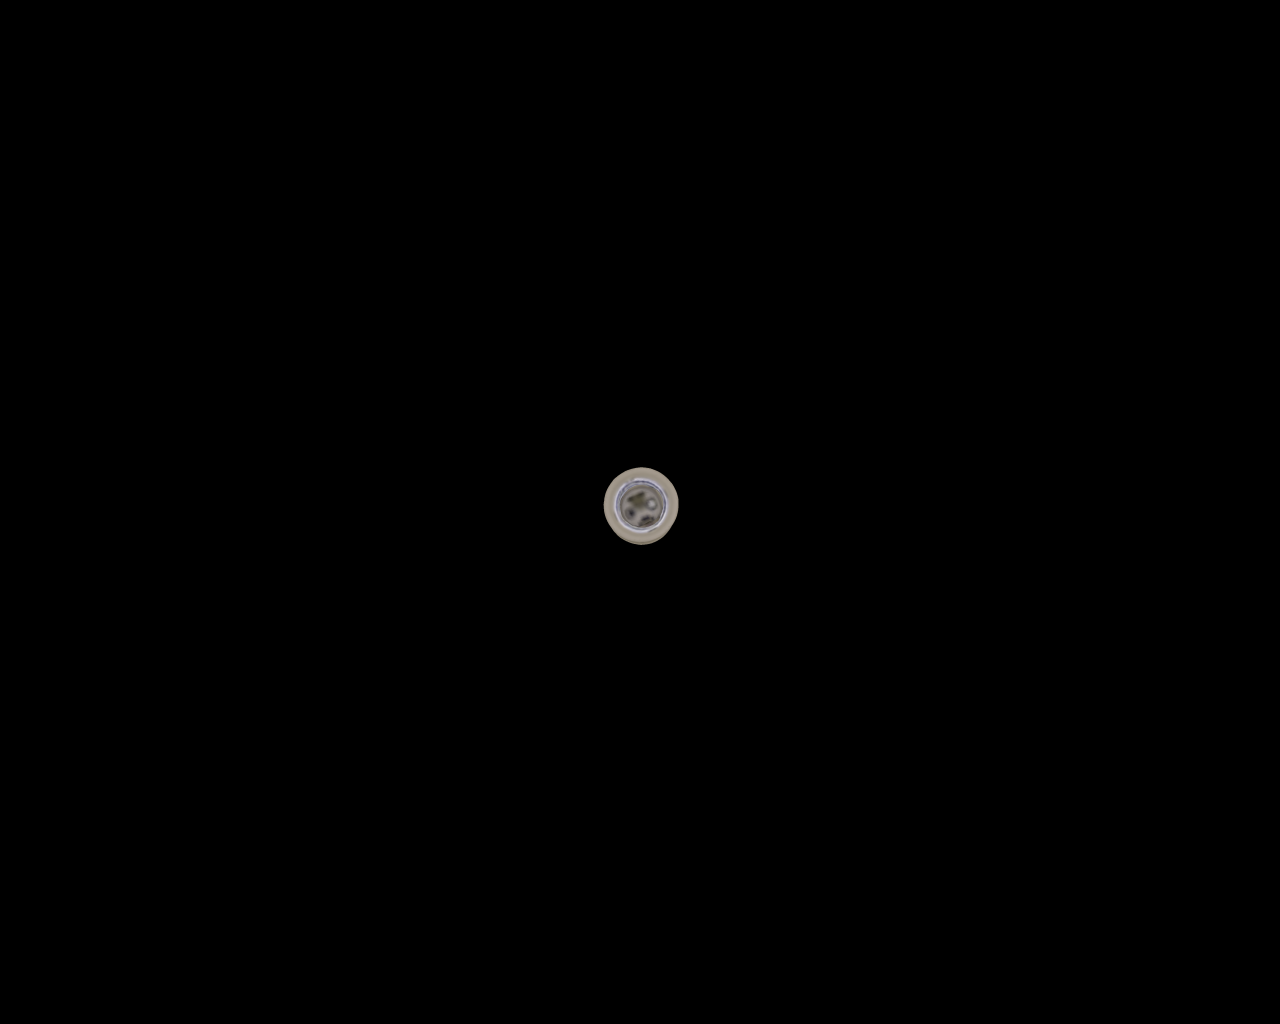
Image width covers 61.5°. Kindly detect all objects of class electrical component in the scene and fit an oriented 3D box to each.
[{"bbox_3d":[0.001,-0.003,0.650,0.045,0.045,0.055,0,-4,0],"label":"electrical component"}]
